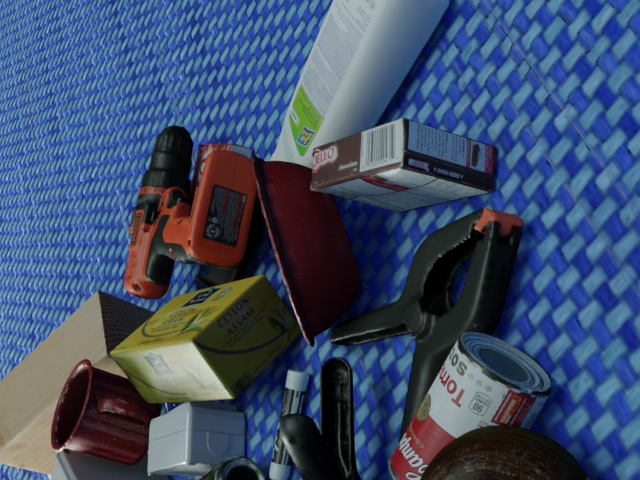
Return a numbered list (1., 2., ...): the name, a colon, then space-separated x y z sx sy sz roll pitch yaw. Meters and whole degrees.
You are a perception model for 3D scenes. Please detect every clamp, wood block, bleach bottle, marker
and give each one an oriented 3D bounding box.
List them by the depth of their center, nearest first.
1. clamp: 0.081 0.069 0.759 0.210 0.036 0.164 -55 39 36
2. clamp: 0.007 0.178 0.763 0.039 0.120 0.171 -8 93 24
3. marker: -0.029 0.171 0.907 0.020 0.020 0.121 5 84 57
4. bleach bottle: 0.014 -0.124 0.911 0.251 0.068 0.102 -59 34 29
5. wood block: -0.266 0.160 1.165 0.206 0.090 0.091 -41 45 23

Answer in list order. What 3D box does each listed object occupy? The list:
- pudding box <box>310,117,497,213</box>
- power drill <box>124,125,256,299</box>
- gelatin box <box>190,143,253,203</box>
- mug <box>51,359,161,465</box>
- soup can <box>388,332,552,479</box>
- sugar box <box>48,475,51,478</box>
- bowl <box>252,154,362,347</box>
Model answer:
1. pudding box: 0.060 -0.052 0.787 0.114 0.089 0.039 -9 73 55
2. power drill: -0.127 -0.036 1.040 0.188 0.057 0.184 -11 68 60
3. gelatin box: -0.106 -0.054 1.097 0.073 0.030 0.089 6 84 57
4. mug: -0.204 0.171 1.048 0.117 0.081 0.093 -26 47 54
5. soup can: 0.097 0.119 0.689 0.102 0.068 0.069 -64 35 18
6. sugar box: -0.314 0.227 1.299 0.176 0.048 0.093 31 103 58
7. bowl: -0.006 0.001 0.856 0.162 0.055 0.162 -19 -89 -88
